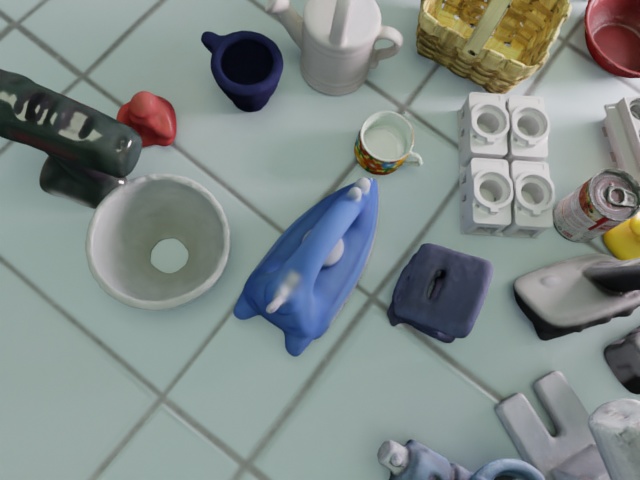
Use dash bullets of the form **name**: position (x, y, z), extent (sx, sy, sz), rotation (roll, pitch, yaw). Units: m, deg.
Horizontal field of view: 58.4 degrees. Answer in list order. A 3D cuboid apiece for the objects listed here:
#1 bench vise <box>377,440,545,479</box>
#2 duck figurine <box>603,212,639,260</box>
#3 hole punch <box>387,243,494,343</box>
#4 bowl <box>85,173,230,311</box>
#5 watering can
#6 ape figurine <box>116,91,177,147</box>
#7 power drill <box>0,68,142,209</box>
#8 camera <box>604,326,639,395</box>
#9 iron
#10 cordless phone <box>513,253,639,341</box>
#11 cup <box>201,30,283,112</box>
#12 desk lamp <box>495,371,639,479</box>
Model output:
- **bench vise**: position (0.157, 0.276, 0.570), extent (0.207, 0.220, 0.121), rotation (11, 73, -1)
- **duck figurine**: position (0.436, -0.005, 0.742), extent (0.104, 0.086, 0.077), rotation (26, 74, 3)
- **hole punch**: position (0.144, 0.064, 0.698), extent (0.101, 0.091, 0.109), rotation (25, 74, 3)
- **bowl**: position (-0.190, 0.008, 0.697), extent (0.167, 0.075, 0.167), rotation (1, 74, -4)
- **watering can**: position (0.019, -0.277, 0.733), extent (0.173, 0.194, 0.101), rotation (-7, 74, -6)
- **ape figurine**: position (-0.221, -0.159, 0.734), extent (0.077, 0.092, 0.076), rotation (38, 75, 7)
- **power drill**: position (-0.308, -0.113, 0.653), extent (0.229, 0.208, 0.076), rotation (17, 73, 1)
- **camera**: position (0.452, 0.156, 0.690), extent (0.143, 0.101, 0.137), rotation (-23, 77, -10)
- **iron**: position (0.006, 0.002, 0.679), extent (0.118, 0.141, 0.258), rotation (33, 74, 6)
- **cordless phone**: position (0.325, 0.052, 0.666), extent (0.147, 0.185, 0.094), rotation (-20, 76, -9)
- **cup**: position (-0.105, -0.219, 0.758), extent (0.117, 0.095, 0.092), rotation (34, 74, 6)
- **desk lamp**: position (0.304, 0.244, 0.594), extent (0.118, 0.213, 0.203), rotation (-28, 78, -11)
